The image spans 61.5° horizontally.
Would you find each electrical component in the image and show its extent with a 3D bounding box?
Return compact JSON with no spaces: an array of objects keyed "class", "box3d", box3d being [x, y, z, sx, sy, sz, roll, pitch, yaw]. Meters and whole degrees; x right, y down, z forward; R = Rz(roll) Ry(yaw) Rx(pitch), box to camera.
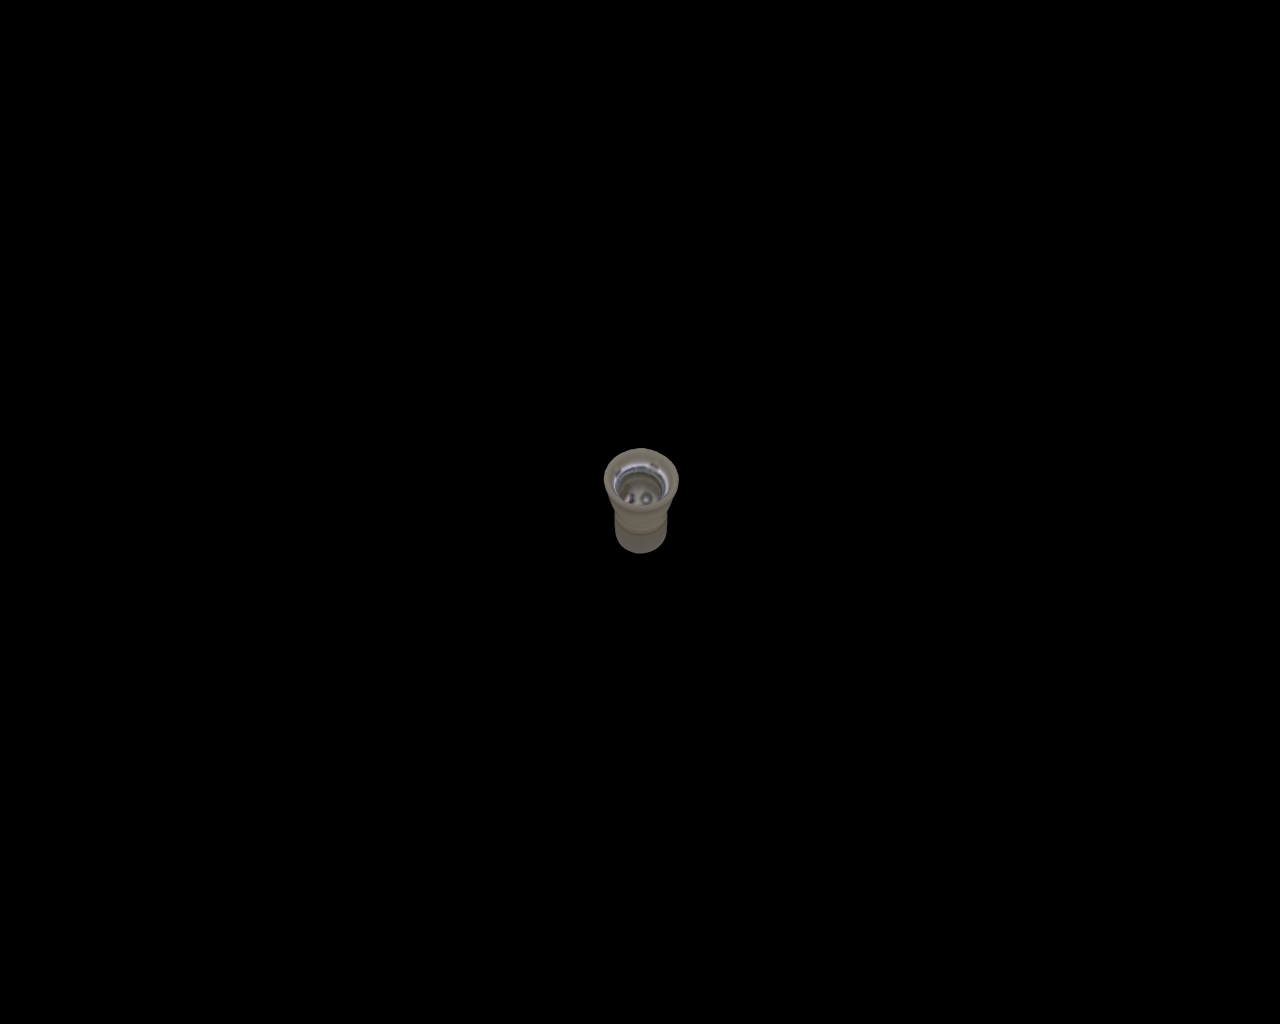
[{"class":"electrical component","box3d":[0.001,-0.003,0.650,0.044,0.044,0.065,0,-33,0]}]
